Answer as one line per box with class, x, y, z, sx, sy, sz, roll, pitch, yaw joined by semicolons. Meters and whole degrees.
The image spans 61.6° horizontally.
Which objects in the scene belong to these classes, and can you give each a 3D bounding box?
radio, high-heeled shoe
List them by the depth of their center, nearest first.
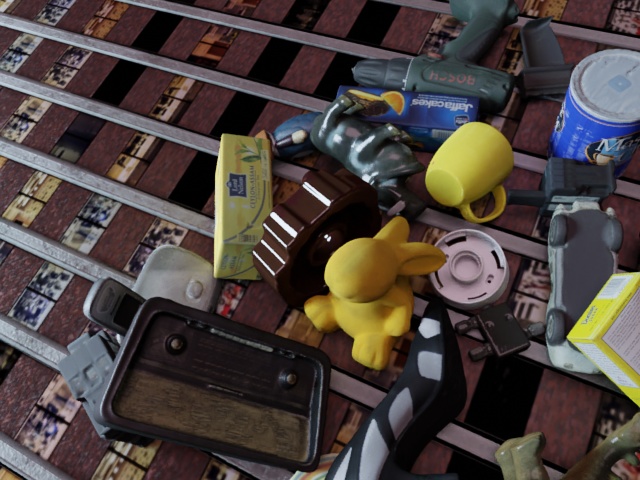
radio;-0.103;0.155;0.570;0.229;0.073;0.131;23;61;-21
high-heeled shoe;0.081;0.175;0.593;0.145;0.086;0.249;-14;41;23

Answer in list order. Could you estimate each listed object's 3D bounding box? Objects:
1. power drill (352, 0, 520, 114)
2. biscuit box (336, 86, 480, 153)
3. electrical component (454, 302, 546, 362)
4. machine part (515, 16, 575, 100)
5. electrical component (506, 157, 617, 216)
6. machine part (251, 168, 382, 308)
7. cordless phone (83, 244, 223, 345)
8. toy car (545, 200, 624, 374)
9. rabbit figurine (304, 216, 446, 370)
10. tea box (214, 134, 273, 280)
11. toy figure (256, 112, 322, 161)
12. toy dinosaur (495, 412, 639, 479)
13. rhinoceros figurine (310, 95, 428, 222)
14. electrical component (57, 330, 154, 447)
power drill;0.188;-0.287;0.798;0.232;0.085;0.207;23;66;19
biscuit box;0.120;-0.170;0.762;0.203;0.059;0.063;9;66;15
electrical component;0.211;0.105;0.629;0.094;0.021;0.063;-22;61;0
machine part;0.322;-0.265;0.785;0.084;0.039;0.139;-4;65;14
electrical component;0.296;-0.064;0.670;0.119;0.074;0.048;3;65;16
machine part;-0.001;-0.002;0.643;0.179;0.179;0.056;-43;61;-12
cordless phone;-0.203;0.061;0.639;0.089;0.184;0.146;10;66;20
toy car;0.301;0.050;0.615;0.074;0.056;0.201;5;72;14
rabbit figurine;0.063;0.052;0.600;0.162;0.173;0.122;-40;59;-5
tea box;-0.102;-0.043;0.707;0.068;0.098;0.170;3;57;-16
toy figure;-0.060;-0.140;0.780;0.154;0.064;0.058;-21;77;-1
toy dinosaur;0.163;0.342;0.477;0.471;0.105;0.199;-44;68;-7
rhinoceros figurine;0.067;-0.104;0.704;0.190;0.073;0.112;43;105;10
electrical component;-0.240;0.170;0.630;0.058;0.114;0.134;-37;63;-13
